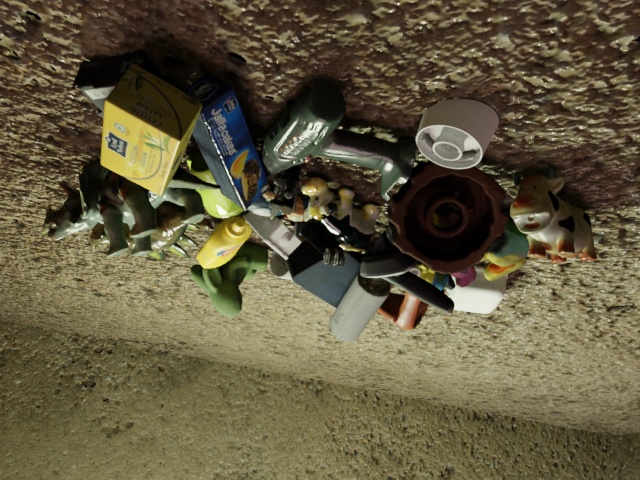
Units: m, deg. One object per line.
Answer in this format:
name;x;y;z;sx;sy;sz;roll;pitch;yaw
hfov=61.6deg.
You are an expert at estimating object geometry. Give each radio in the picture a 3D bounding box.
radio;0.042;0.069;1.160;0.131;0.073;0.229;-35;140;17

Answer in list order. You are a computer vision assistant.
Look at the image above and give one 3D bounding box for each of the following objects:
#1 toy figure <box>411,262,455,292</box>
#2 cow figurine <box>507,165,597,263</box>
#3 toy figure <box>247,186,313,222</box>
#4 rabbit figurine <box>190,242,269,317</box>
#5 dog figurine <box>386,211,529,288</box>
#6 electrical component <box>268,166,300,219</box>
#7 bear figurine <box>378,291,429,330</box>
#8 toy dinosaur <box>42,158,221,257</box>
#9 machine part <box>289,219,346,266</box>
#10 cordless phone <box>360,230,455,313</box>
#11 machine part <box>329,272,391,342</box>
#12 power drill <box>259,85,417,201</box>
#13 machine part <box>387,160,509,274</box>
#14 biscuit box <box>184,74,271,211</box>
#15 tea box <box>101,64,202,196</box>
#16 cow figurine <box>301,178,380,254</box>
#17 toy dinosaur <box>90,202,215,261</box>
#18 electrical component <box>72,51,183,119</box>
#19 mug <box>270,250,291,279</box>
toy figure;0.210;0.069;1.145;0.180;0.089;0.082;18;114;-40
cow figurine;0.357;-0.035;0.827;0.195;0.127;0.086;12;162;-43
toy figure;-0.071;-0.066;0.980;0.154;0.057;0.064;14;-165;-14
rabbit figurine;-0.206;0.085;1.228;0.159;0.170;0.121;26;151;-33
dog figurine;0.223;-0.017;0.910;0.192;0.108;0.219;-25;133;39
electrical component;-0.059;-0.080;0.897;0.045;0.102;0.078;6;132;-1
bear figurine;0.161;0.128;1.289;0.196;0.131;0.120;30;-155;29
toy dinosaur;-0.306;-0.086;0.898;0.405;0.192;0.131;-25;174;34
machine part;-0.002;-0.003;1.006;0.084;0.139;0.039;9;118;-41
cordless phone;0.175;0.062;1.000;0.184;0.088;0.146;33;-162;9
machine part;0.082;0.140;1.139;0.079;0.079;0.243;16;133;-14
power drill;0.022;-0.128;0.786;0.207;0.086;0.232;22;156;-10
machine part;0.190;-0.040;0.812;0.179;0.179;0.056;13;-160;-6
biscuit box;-0.134;-0.134;0.773;0.063;0.059;0.202;35;158;31
tea box;-0.224;-0.135;0.700;0.098;0.068;0.169;27;153;-11
cow figurine;0.027;-0.041;0.944;0.167;0.098;0.068;27;157;-35
toy dinosaur;-0.390;-0.016;1.161;0.472;0.105;0.198;-1;158;34
electrical component;-0.254;-0.195;0.751;0.115;0.058;0.134;2;156;22
mug;-0.056;0.058;1.225;0.107;0.081;0.110;18;153;-39
